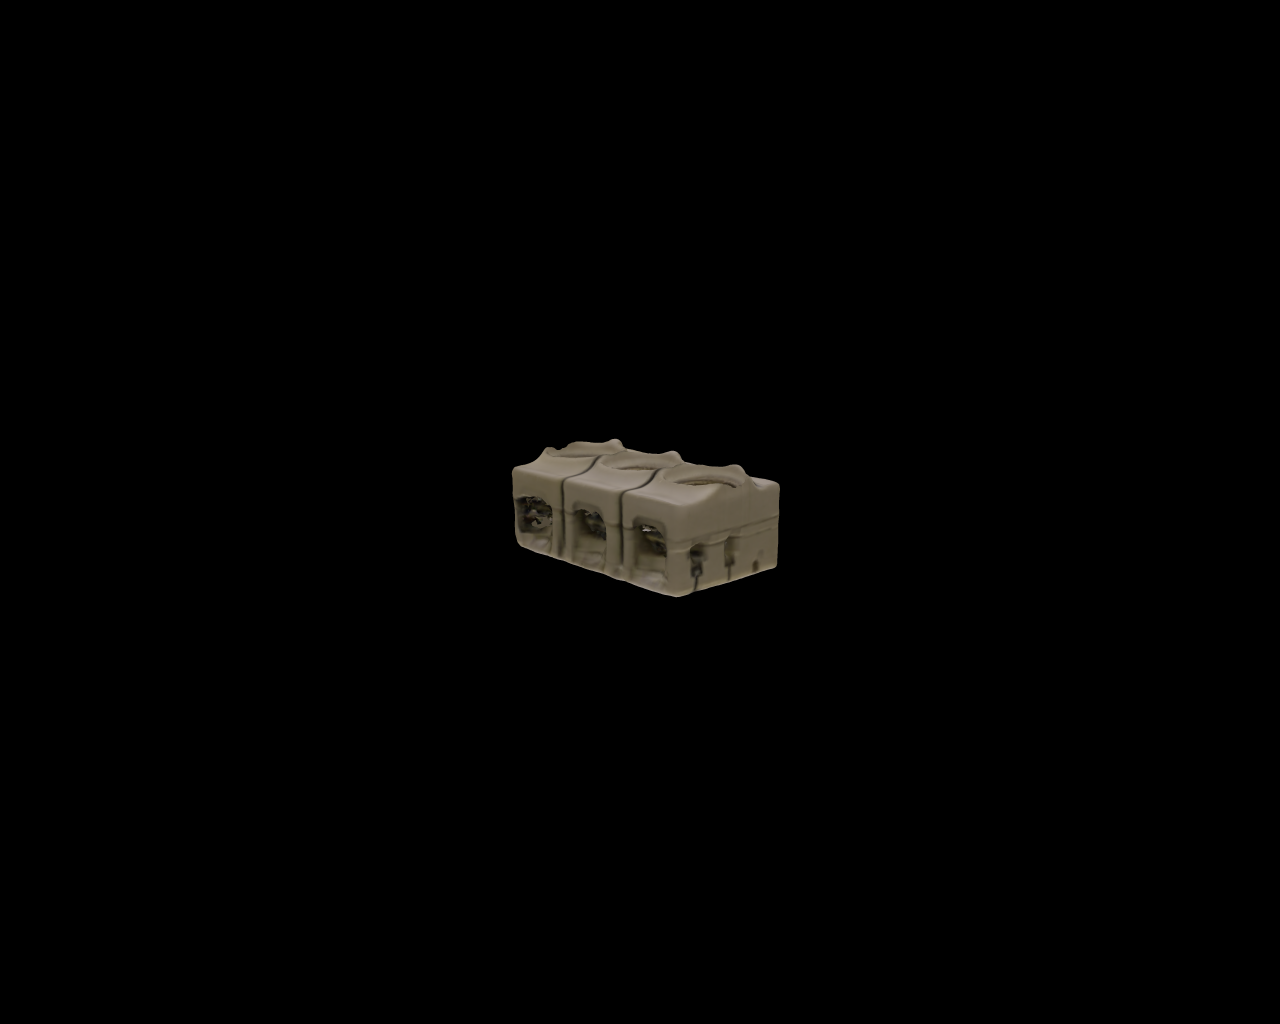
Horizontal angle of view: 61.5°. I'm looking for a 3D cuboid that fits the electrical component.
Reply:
[{"bbox_3d":[0.001,-0.003,0.650,0.090,0.061,0.150,-14,20,-42],"label":"electrical component"}]
